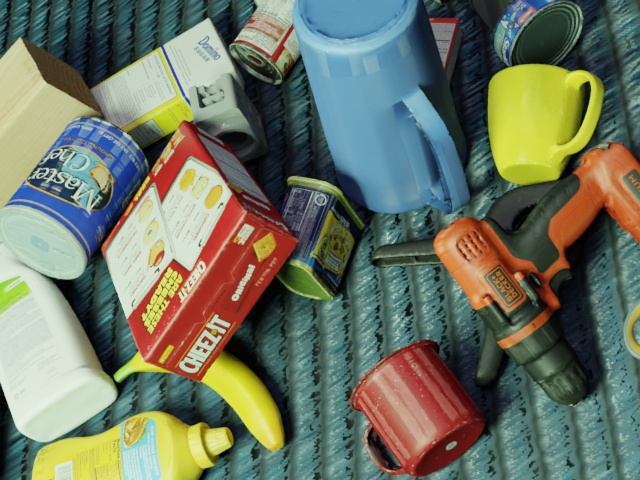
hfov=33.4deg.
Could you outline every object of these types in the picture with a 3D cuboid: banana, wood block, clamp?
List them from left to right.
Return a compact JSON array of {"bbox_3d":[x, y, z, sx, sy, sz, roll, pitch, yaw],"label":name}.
[{"bbox_3d":[-0.351,-0.108,1.180,0.206,0.090,0.090,-45,54,13],"label":"wood block"},{"bbox_3d":[-0.105,0.135,1.014,0.198,0.037,0.069,18,84,29],"label":"banana"},{"bbox_3d":[0.171,0.023,0.958,0.210,0.036,0.165,-32,65,-1],"label":"clamp"}]

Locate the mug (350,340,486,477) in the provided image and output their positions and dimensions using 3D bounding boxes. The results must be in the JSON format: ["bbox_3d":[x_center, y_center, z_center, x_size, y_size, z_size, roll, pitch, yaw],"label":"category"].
[{"bbox_3d":[0.079,0.153,0.905,0.117,0.093,0.081,-53,57,26],"label":"mug"}]

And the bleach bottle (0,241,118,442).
[{"bbox_3d":[-0.297,0.081,1.105,0.102,0.068,0.251,-33,54,2],"label":"bleach bottle"}]

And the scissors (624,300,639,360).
[{"bbox_3d":[0.295,0.019,0.876,0.096,0.016,0.201,-6,66,21],"label":"scissors"}]

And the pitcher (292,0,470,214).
[{"bbox_3d":[0.061,-0.131,0.962,0.149,0.242,0.145,4,62,17],"label":"pitcher"}]

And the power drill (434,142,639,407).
[{"bbox_3d":[0.216,0.021,0.904,0.187,0.057,0.184,-37,90,-11],"label":"power drill"}]

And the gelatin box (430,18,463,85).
[{"bbox_3d":[0.102,-0.186,1.102,0.073,0.030,0.089,6,66,23],"label":"gelatin box"}]

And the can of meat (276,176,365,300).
[{"bbox_3d":[-0.007,0.001,1.005,0.058,0.102,0.084,12,71,25],"label":"can of meat"}]

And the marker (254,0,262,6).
[{"bbox_3d":[-0.074,-0.283,1.169,0.020,0.121,0.020,-10,60,17],"label":"marker"}]

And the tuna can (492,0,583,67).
[{"bbox_3d":[0.210,-0.202,1.032,0.086,0.086,0.034,-37,55,0],"label":"tuna can"}]

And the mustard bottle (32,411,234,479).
[{"bbox_3d":[-0.169,0.211,0.985,0.192,0.058,0.096,-21,53,11],"label":"mustard bottle"}]

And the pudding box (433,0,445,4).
[{"bbox_3d":[0.121,-0.316,1.156,0.090,0.039,0.114,-44,57,-5],"label":"pudding box"}]

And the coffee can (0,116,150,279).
[{"bbox_3d":[-0.255,-0.044,1.107,0.103,0.103,0.140,8,50,25],"label":"coffee can"}]

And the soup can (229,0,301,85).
[{"bbox_3d":[-0.043,-0.230,1.160,0.069,0.068,0.102,24,74,30],"label":"soup can"}]

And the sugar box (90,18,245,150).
[{"bbox_3d":[-0.177,-0.166,1.195,0.176,0.048,0.093,-28,55,3],"label":"sugar box"}]

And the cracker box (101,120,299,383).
[{"bbox_3d":[-0.119,0.005,1.000,0.164,0.072,0.214,-55,33,12],"label":"cracker box"}]
